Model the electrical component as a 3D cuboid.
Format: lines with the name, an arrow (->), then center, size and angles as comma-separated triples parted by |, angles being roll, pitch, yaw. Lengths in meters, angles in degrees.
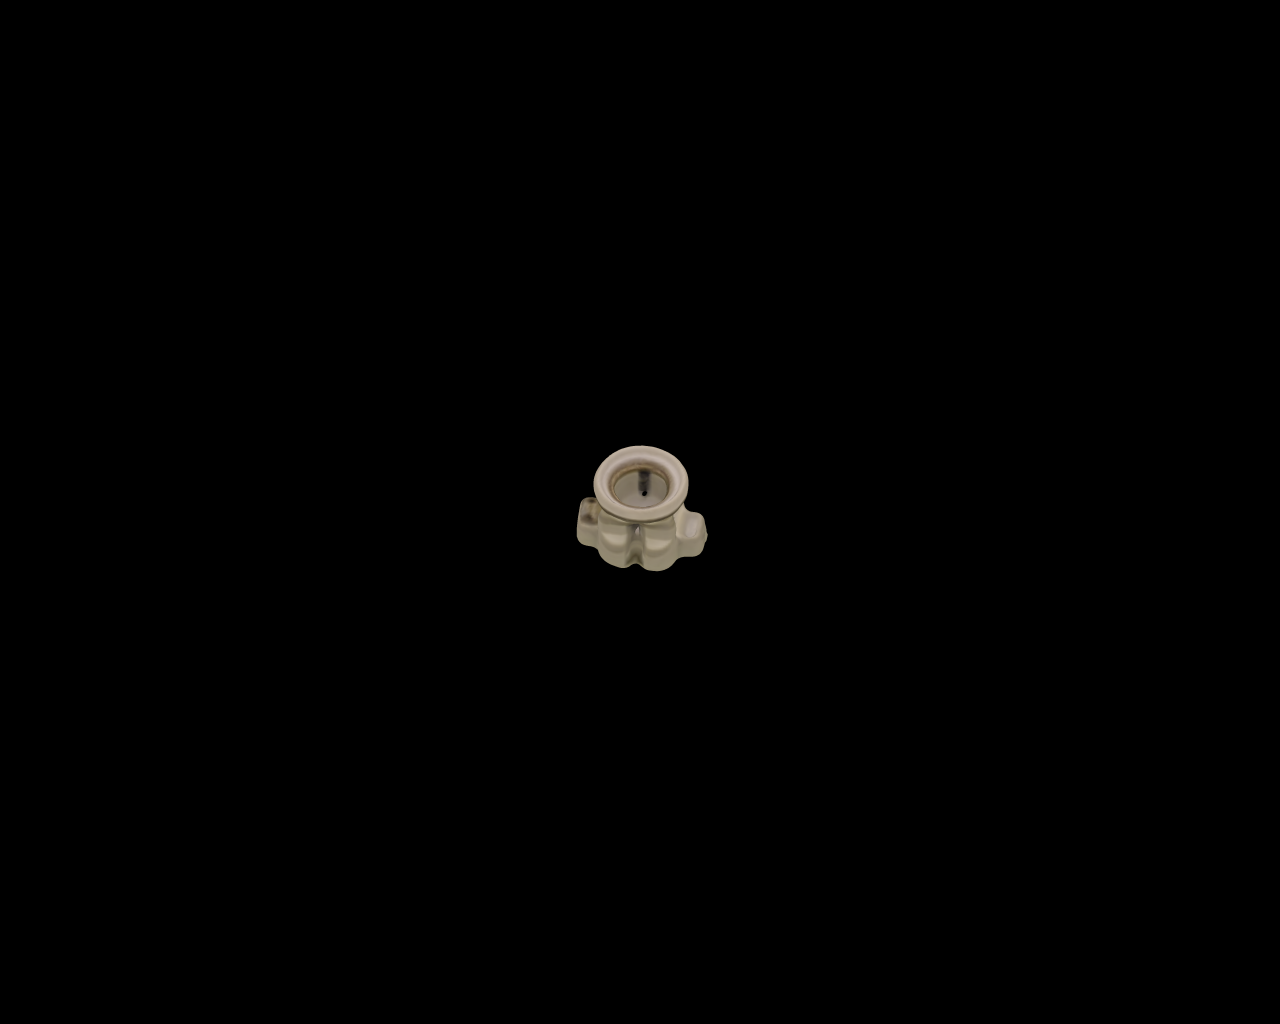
electrical component -> 0.001, -0.003, 0.650 | 0.078, 0.058, 0.056 | 7, -40, 6
